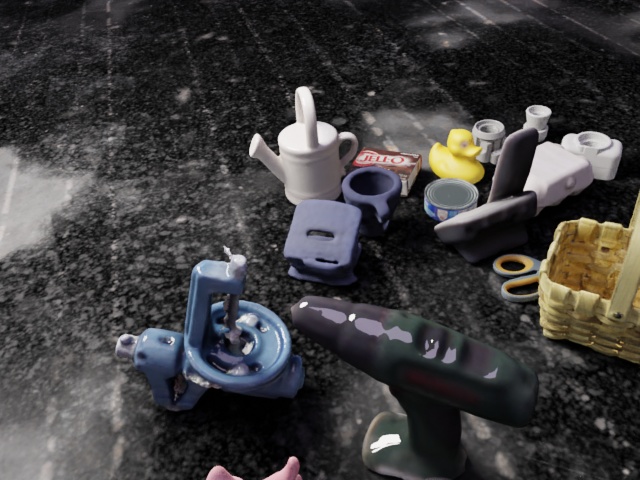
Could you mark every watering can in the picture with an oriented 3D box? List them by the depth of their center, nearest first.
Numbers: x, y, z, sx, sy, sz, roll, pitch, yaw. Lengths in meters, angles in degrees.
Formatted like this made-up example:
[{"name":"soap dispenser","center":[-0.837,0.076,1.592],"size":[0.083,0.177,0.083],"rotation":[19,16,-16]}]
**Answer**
[{"name":"watering can","center":[-0.026,-0.156,0.949],"size":[0.173,0.194,0.100],"rotation":[-25,44,-21]}]

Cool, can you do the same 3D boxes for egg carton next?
[{"name":"egg carton","center":[0.365,-0.100,0.934],"size":[0.150,0.069,0.107],"rotation":[-25,44,-21]}]

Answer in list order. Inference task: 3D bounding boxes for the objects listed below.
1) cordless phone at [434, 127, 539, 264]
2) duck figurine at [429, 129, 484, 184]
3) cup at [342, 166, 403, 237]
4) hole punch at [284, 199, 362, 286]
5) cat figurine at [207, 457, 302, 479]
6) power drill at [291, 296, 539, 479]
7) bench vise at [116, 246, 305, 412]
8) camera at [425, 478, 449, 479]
[{"name":"cordless phone","center":[0.245,-0.071,0.825],"size":[0.148,0.185,0.094],"rotation":[-23,43,-19]},{"name":"duck figurine","center":[0.239,-0.154,1.000],"size":[0.078,0.086,0.104],"rotation":[-35,48,-29]},{"name":"cup","center":[0.085,-0.045,0.883],"size":[0.092,0.095,0.117],"rotation":[-12,41,-7]},{"name":"hole punch","center":[0.008,0.003,0.839],"size":[0.108,0.091,0.101],"rotation":[7,42,15]},{"name":"cat figurine","center":[-0.070,0.249,0.541],"size":[0.128,0.118,0.067],"rotation":[-23,43,-19]},{"name":"power drill","center":[0.086,0.153,0.564],"size":[0.229,0.209,0.076],"rotation":[9,43,17]},{"name":"bench vise","center":[-0.129,0.110,0.630],"size":[0.207,0.220,0.121],"rotation":[-13,41,-8]},{"name":"camera","center":[0.115,0.282,0.493],"size":[0.143,0.101,0.137],"rotation":[10,43,18]}]
